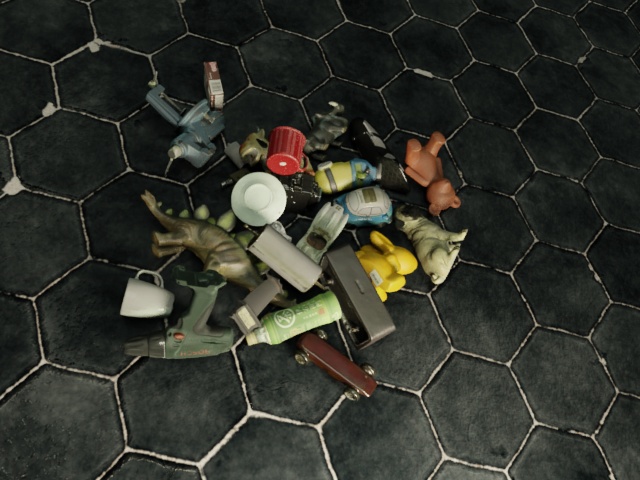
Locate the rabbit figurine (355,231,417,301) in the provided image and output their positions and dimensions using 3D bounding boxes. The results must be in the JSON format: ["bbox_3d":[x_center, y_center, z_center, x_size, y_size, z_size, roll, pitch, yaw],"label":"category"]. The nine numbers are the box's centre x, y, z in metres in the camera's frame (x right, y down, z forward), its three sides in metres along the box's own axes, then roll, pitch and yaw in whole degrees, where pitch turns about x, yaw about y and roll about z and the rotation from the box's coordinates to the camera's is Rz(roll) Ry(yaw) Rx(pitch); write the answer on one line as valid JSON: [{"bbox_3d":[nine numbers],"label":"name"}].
[{"bbox_3d":[0.162,0.063,1.335,0.173,0.121,0.162,-19,60,-35],"label":"rabbit figurine"}]

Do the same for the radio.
[{"bbox_3d":[0.077,0.135,1.252,0.073,0.131,0.229,-20,71,-21],"label":"radio"}]

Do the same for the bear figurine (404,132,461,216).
[{"bbox_3d":[0.310,-0.175,1.463,0.120,0.131,0.196,-17,63,-18],"label":"bear figurine"}]

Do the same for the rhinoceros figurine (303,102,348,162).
[{"bbox_3d":[0.015,-0.303,1.493,0.112,0.073,0.190,30,63,15],"label":"rhinoceros figurine"}]

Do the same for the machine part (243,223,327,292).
[{"bbox_3d":[-0.081,0.042,1.235,0.243,0.079,0.079,39,61,-11],"label":"machine part"}]

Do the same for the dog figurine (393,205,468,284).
[{"bbox_3d":[0.259,0.008,1.382,0.191,0.121,0.172,23,49,11],"label":"dog figurine"}]

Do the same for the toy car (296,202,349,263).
[{"bbox_3d":[-0.003,-0.004,1.329,0.073,0.056,0.201,33,77,4],"label":"toy car"}]

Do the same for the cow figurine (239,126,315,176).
[{"bbox_3d":[-0.117,-0.216,1.383,0.195,0.085,0.127,7,54,-35],"label":"cow figurine"}]

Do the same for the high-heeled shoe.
[{"bbox_3d":[0.171,-0.239,1.510,0.248,0.086,0.145,46,30,-9],"label":"high-heeled shoe"}]

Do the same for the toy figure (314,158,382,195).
[{"bbox_3d":[0.072,-0.167,1.416,0.180,0.082,0.089,-3,60,-4],"label":"toy figure"}]

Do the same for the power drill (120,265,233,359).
[{"bbox_3d":[-0.290,0.161,1.133,0.232,0.086,0.207,8,105,-18],"label":"power drill"}]

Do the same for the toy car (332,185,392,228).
[{"bbox_3d":[0.120,-0.095,1.392,0.162,0.103,0.109,-3,64,-16],"label":"toy car"}]

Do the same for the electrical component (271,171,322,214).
[{"bbox_3d":[-0.066,-0.119,1.354,0.134,0.115,0.058,8,65,-7],"label":"electrical component"}]

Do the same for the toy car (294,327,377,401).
[{"bbox_3d":[0.035,0.282,1.215,0.202,0.053,0.089,34,51,9],"label":"toy car"}]

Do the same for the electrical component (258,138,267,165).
[{"bbox_3d":[-0.147,-0.241,1.448,0.094,0.021,0.063,-35,77,-26],"label":"electrical component"}]

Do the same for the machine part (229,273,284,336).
[{"bbox_3d":[-0.137,0.139,1.181,0.139,0.039,0.084,-50,123,-26],"label":"machine part"}]

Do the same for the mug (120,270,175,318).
[{"bbox_3d":[-0.377,0.125,1.190,0.107,0.081,0.109,17,57,-17],"label":"mug"}]

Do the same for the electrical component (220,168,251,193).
[{"bbox_3d":[-0.193,-0.140,1.378,0.102,0.045,0.078,-36,55,-27],"label":"electrical component"}]

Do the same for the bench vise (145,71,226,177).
[{"bbox_3d":[-0.356,-0.302,1.364,0.240,0.129,0.224,45,54,-10],"label":"bench vise"}]

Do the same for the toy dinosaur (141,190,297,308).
[{"bbox_3d":[-0.224,0.040,1.249,0.471,0.105,0.198,43,58,-2],"label":"toy dinosaur"}]
